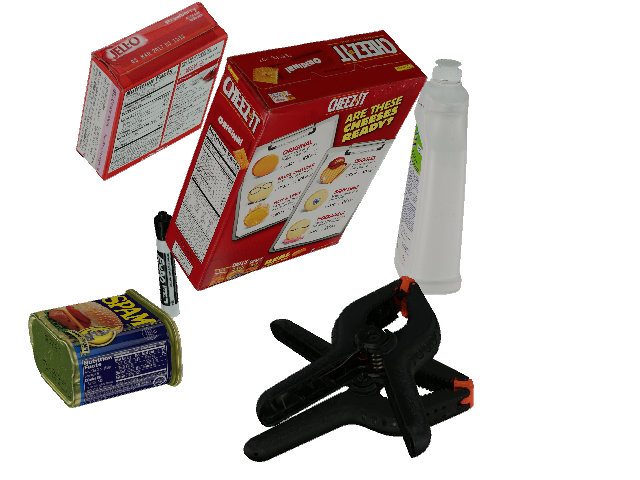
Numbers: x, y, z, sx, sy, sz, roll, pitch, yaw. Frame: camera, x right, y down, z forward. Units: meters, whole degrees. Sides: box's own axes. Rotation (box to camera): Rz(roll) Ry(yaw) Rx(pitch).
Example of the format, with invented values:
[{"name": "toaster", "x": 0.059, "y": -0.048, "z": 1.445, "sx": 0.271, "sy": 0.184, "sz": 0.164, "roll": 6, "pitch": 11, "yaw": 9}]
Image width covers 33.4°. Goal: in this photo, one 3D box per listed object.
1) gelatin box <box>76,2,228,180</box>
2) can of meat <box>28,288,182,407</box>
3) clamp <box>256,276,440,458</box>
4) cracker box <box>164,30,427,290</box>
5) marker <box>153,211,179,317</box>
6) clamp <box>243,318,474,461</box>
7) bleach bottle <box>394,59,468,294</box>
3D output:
[{"name": "gelatin box", "x": -0.094, "y": -0.082, "z": 0.588, "sx": 0.073, "sy": 0.030, "sz": 0.089, "roll": -35, "pitch": -15, "yaw": -32}, {"name": "can of meat", "x": -0.164, "y": 0.081, "z": 0.807, "sx": 0.083, "sy": 0.057, "sz": 0.102, "roll": -11, "pitch": 21, "yaw": -31}, {"name": "clamp", "x": 0.046, "y": 0.087, "z": 0.750, "sx": 0.120, "sy": 0.039, "sz": 0.171, "roll": 19, "pitch": 43, "yaw": 24}, {"name": "cracker box", "x": -0.027, "y": -0.067, "z": 0.895, "sx": 0.163, "sy": 0.072, "sz": 0.214, "roll": -18, "pitch": -31, "yaw": -36}, {"name": "marker", "x": -0.160, "y": 0.025, "z": 1.107, "sx": 0.020, "sy": 0.121, "sz": 0.020, "roll": 0, "pitch": 29, "yaw": 0}, {"name": "clamp", "x": 0.034, "y": 0.146, "z": 0.986, "sx": 0.210, "sy": 0.036, "sz": 0.164, "roll": 6, "pitch": 44, "yaw": 14}, {"name": "bleach bottle", "x": 0.129, "y": -0.072, "z": 1.182, "sx": 0.068, "sy": 0.251, "sz": 0.102, "roll": -1, "pitch": 25, "yaw": -10}]
